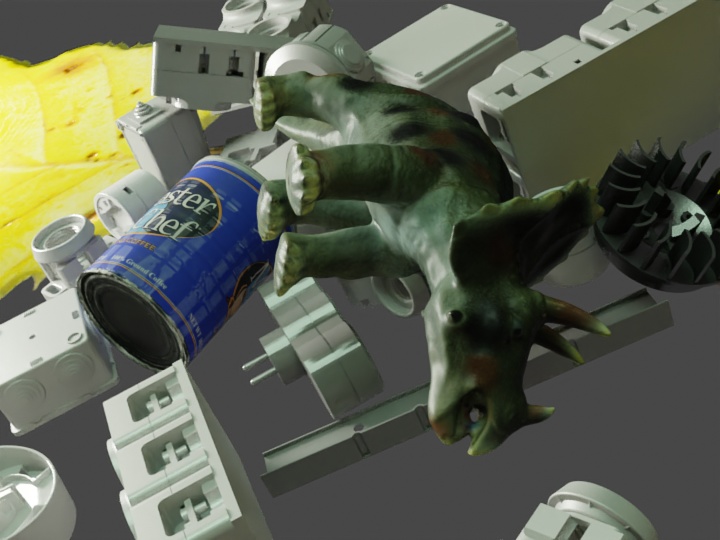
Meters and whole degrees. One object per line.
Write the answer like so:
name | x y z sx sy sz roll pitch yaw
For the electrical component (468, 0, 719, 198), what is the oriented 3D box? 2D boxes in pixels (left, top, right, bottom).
electrical component | 0.180 -0.125 0.787 0.186 0.105 0.060 -30 34 -9

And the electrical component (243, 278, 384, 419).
electrical component | -0.044 0.054 0.725 0.074 0.052 0.138 -29 34 -7

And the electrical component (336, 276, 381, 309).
electrical component | 0.000 0.000 0.778 0.040 0.046 0.040 -16 34 11

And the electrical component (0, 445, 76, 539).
electrical component | -0.236 0.158 0.687 0.099 0.064 0.099 -16 34 12

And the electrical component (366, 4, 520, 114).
electrical component | 0.075 -0.185 0.979 0.109 0.056 0.109 -33 35 -14

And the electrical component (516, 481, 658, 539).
electrical component | 0.106 0.139 0.513 0.078 0.058 0.057 13 51 42

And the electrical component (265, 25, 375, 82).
electrical component | -0.032 -0.153 0.865 0.080 0.080 0.051 1 35 32

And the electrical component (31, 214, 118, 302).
electrical component | -0.248 -0.011 0.935 0.058 0.057 0.078 17 51 45

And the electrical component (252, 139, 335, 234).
electrical component | -0.008 -0.084 0.885 0.150 0.061 0.089 -39 37 -22

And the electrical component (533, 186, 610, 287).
electrical component | 0.139 -0.022 0.723 0.055 0.047 0.055 -16 34 11

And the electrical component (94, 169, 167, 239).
electrical component | -0.205 -0.059 0.979 0.055 0.055 0.047 11 43 41

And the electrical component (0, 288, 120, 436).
electrical component | -0.242 0.068 0.832 0.100 0.048 0.099 -28 35 -6

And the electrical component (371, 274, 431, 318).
electrical component | 0.041 0.002 0.752 0.055 0.048 0.066 -36 35 -31

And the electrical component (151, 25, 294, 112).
electrical component | -0.097 -0.183 1.000 0.186 0.060 0.105 4 18 -9

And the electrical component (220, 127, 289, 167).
electrical component | -0.092 -0.102 0.980 0.064 0.042 0.081 -14 34 20

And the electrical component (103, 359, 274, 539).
electrical component | -0.096 0.135 0.611 0.062 0.089 0.150 -28 34 -6

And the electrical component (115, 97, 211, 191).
electrical component | -0.180 -0.121 1.009 0.061 0.096 0.062 -35 35 -20

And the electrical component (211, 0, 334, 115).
electrical component | -0.103 -0.254 1.178 0.105 0.060 0.186 -10 36 19
